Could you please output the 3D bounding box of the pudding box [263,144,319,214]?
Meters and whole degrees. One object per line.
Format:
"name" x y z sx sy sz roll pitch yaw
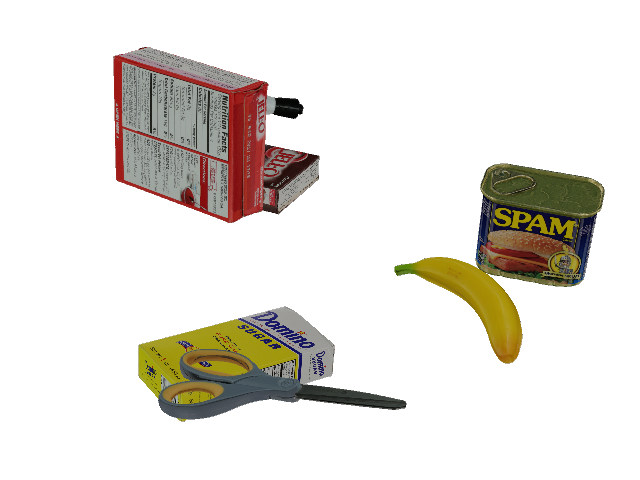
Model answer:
"pudding box" -0.064 -0.078 1.323 0.090 0.039 0.113 13 34 23

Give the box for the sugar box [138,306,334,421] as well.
"sugar box" -0.083 0.119 1.069 0.175 0.048 0.093 -16 33 -31

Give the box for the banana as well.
"banana" 0.160 0.064 1.119 0.069 0.037 0.198 -35 39 -13

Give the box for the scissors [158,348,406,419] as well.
"scissors" -0.043 0.124 0.830 0.202 0.016 0.096 12 31 36

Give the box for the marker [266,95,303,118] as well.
"marker" -0.073 -0.126 0.968 0.121 0.020 0.020 5 -2 -21

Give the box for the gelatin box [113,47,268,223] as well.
"gelatin box" -0.070 -0.057 0.571 0.089 0.073 0.030 20 30 31

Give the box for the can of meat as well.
"can of meat" 0.187 -0.011 0.925 0.102 0.084 0.057 11 39 14
